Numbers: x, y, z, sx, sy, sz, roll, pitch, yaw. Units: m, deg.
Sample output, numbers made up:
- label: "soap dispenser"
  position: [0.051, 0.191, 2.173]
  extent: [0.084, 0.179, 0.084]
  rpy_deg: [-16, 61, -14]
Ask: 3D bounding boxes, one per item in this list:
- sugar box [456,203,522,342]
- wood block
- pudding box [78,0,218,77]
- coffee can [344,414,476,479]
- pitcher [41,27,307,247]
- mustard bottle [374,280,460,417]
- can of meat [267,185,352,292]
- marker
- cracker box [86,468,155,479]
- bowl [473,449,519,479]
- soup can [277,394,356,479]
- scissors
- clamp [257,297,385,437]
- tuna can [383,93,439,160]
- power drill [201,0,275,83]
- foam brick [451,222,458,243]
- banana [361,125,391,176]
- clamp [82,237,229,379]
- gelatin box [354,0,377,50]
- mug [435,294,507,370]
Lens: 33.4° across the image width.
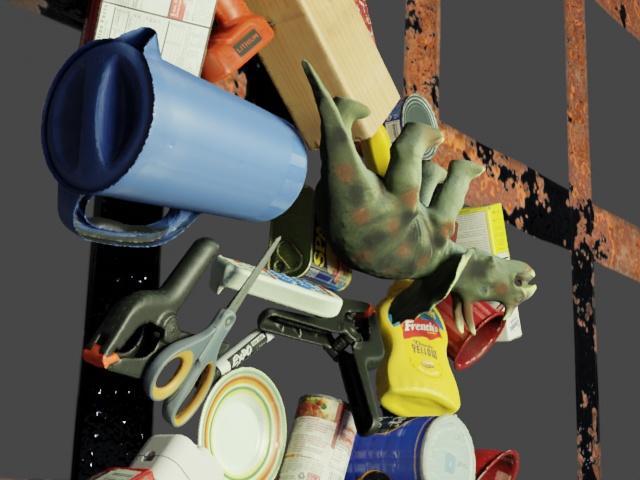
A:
- label: "sugar box"
  position: [0.201, 0.045, 1.388]
  extent: [0.048, 0.094, 0.176]
  rpy_deg: [-14, 95, -53]
- label: "wood block"
  position: [-0.005, -0.212, 1.170]
  extent: [0.206, 0.091, 0.090]
  rpy_deg: [61, 42, -25]
- label: "pudding box"
  position: [-0.154, -0.199, 0.964]
  extent: [0.113, 0.039, 0.090]
  rpy_deg: [9, 103, -31]
- label: "coffee can"
  position: [0.082, 0.241, 1.150]
  extent: [0.102, 0.141, 0.103]
  rpy_deg: [14, 72, -51]
- label: "pitcher"
  position: [-0.125, -0.077, 0.969]
  extent: [0.242, 0.149, 0.145]
  rpy_deg: [15, 56, -54]
- label: "mustard bottle"
  position: [0.106, 0.117, 1.247]
  extent: [0.096, 0.058, 0.191]
  rpy_deg: [17, 42, -21]
- label: "can of meat"
  position: [-0.008, 0.002, 1.153]
  extent: [0.083, 0.058, 0.102]
  rpy_deg: [24, 65, -52]
- label: "marker"
  position: [-0.085, 0.116, 1.058]
  extent: [0.120, 0.020, 0.020]
  rpy_deg: [-36, 111, -50]
- label: "cracker box"
  position: [-0.184, 0.311, 0.846]
  extent: [0.163, 0.072, 0.214]
  rpy_deg: [-24, 103, -51]
- label: "bowl"
  position: [0.175, 0.313, 1.298]
  extent: [0.161, 0.055, 0.162]
  rpy_deg: [-36, 142, -35]
- label: "soup can"
  position: [-0.003, 0.220, 1.104]
  extent: [0.068, 0.069, 0.102]
  rpy_deg: [44, 51, -39]
- label: "scissors"
  position: [-0.101, 0.076, 0.975]
  extent: [0.096, 0.016, 0.202]
  rpy_deg: [29, 86, -59]
- label: "clamp"
  position: [0.016, 0.105, 1.143]
  extent: [0.164, 0.036, 0.209]
  rpy_deg: [45, 23, -5]
- label: "tuna can"
  position: [0.116, -0.141, 1.362]
  extent: [0.086, 0.034, 0.086]
  rpy_deg: [15, 71, -51]
- label: "power drill"
  position: [-0.131, -0.249, 1.040]
  extent: [0.184, 0.057, 0.187]
  rpy_deg: [-48, 121, -42]
- label: "foam brick"
  position: [0.136, 0.006, 1.343]
  extent: [0.051, 0.053, 0.078]
  rpy_deg: [37, 56, -45]
- label: "banana"
  position: [0.086, -0.068, 1.284]
  extent: [0.037, 0.070, 0.198]
  rpy_deg: [-28, 116, -10]
- label: "clamp"
  position: [-0.141, 0.084, 0.973]
  extent: [0.171, 0.039, 0.120]
  rpy_deg: [-37, 121, -42]
- label: "gelatin box"
  position: [0.030, -0.258, 1.276]
  extent: [0.073, 0.030, 0.089]
  rpy_deg: [-20, 99, -52]
- label: "mug"
  position: [0.179, 0.093, 1.325]
  extent: [0.117, 0.082, 0.093]
  rpy_deg: [-40, 152, -15]
